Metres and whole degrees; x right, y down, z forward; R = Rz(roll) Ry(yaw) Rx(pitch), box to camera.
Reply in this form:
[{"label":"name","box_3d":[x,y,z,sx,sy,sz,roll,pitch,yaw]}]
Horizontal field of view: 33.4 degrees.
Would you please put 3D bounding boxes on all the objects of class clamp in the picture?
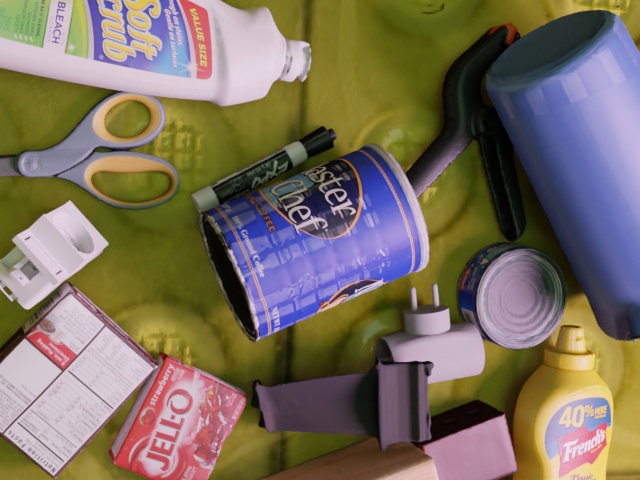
[{"label":"clamp","box_3d":[0.135,-0.083,0.852,0.120,0.039,0.171,24,87,-29]}]

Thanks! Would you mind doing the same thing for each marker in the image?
[{"label":"marker","box_3d":[-0.041,-0.054,0.810,0.121,0.020,0.020,-29,104,-13]}]

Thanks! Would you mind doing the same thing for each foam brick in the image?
[{"label":"foam brick","box_3d":[0.110,0.170,0.864,0.078,0.053,0.051,-18,101,-16]}]

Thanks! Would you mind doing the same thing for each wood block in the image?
[{"label":"wood block","box_3d":[-0.012,0.231,0.814,0.206,0.090,0.091,-17,100,-14]}]

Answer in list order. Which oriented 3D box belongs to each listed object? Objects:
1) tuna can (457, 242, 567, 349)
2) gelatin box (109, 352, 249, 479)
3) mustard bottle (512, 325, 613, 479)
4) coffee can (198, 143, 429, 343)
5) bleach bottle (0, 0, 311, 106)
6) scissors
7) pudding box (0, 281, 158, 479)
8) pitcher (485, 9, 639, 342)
[{"label":"tuna can","box_3d":[0.158,0.046,0.875,0.086,0.034,0.086,-2,97,-18]},{"label":"gelatin box","box_3d":[-0.107,0.140,0.805,0.073,0.030,0.089,28,87,-18]},{"label":"mustard bottle","box_3d":[0.202,0.166,0.887,0.096,0.058,0.191,1,95,-33]},{"label":"coffee can","box_3d":[-0.005,0.001,0.783,0.140,0.103,0.103,-23,102,-14]},{"label":"bleach bottle","box_3d":[-0.126,-0.155,0.751,0.250,0.068,0.102,7,93,-20]},{"label":"scissors","box_3d":[-0.196,-0.072,0.762,0.201,0.016,0.096,11,91,-18]},{"label":"pudding box","box_3d":[-0.188,0.101,0.772,0.113,0.039,0.090,-47,107,-6]},{"label":"pitcher","box_3d":[0.231,-0.056,0.829,0.145,0.149,0.242,-34,111,-1]}]
